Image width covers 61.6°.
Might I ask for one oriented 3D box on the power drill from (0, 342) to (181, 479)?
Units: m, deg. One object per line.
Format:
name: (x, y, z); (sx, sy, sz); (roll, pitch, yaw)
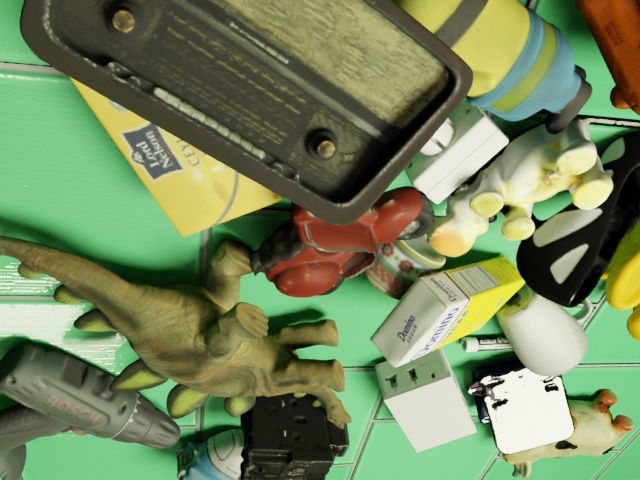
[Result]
power drill: (-0.315, 0.227, 0.642); (0.207, 0.086, 0.231); (-26, 128, 17)

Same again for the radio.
radio: (-0.039, -0.114, 0.318); (0.229, 0.073, 0.131); (30, 112, -20)

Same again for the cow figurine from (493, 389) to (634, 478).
cow figurine: (0.354, 0.293, 0.817); (0.195, 0.086, 0.127); (1, 123, -12)

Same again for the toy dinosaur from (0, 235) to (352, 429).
toy dinosaur: (-0.131, 0.099, 0.555); (0.198, 0.105, 0.470); (-34, 122, 22)

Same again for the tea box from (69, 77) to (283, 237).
tea box: (-0.105, -0.094, 0.419); (0.098, 0.068, 0.169); (-22, 131, 6)

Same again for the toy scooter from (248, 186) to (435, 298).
toy scooter: (-0.001, -0.001, 0.473); (0.184, 0.075, 0.135); (-30, 157, 35)

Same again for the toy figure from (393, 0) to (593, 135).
toy figure: (0.128, -0.149, 0.408); (0.180, 0.082, 0.089); (18, 111, -17)

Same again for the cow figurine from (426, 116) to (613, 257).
cow figurine: (0.170, -0.052, 0.496); (0.167, 0.098, 0.068); (-29, 123, 33)

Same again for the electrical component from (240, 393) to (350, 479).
electrical component: (-0.033, 0.240, 0.679); (0.134, 0.115, 0.058); (5, 132, -15)

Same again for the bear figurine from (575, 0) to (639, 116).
bear figurine: (0.298, -0.155, 0.406); (0.196, 0.120, 0.131); (-25, 98, -39)

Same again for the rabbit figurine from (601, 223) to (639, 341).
rabbit figurine: (0.387, 0.024, 0.596); (0.162, 0.122, 0.173); (-13, 117, 13)

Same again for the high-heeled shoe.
high-heeled shoe: (0.300, -0.023, 0.499); (0.249, 0.145, 0.086); (-18, 131, 7)

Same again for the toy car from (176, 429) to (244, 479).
toy car: (-0.114, 0.317, 0.748); (0.161, 0.109, 0.103); (36, 94, -20)

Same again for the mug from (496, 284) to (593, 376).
mug: (0.265, 0.093, 0.635); (0.109, 0.081, 0.107); (-40, 117, 14)

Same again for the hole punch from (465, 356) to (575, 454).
hole punch: (0.272, 0.213, 0.741); (0.142, 0.092, 0.115); (-14, 97, 4)
